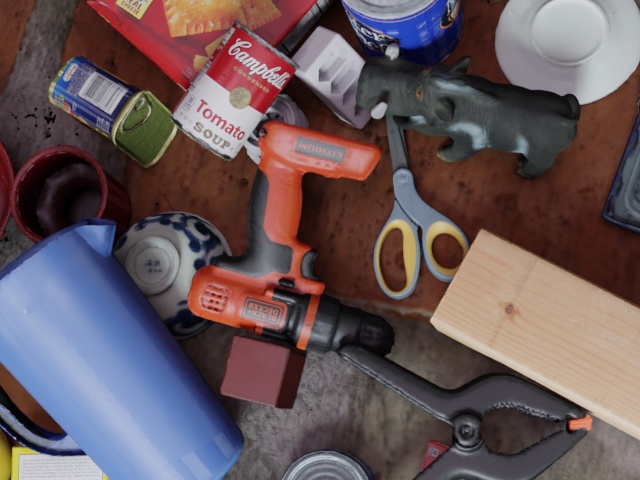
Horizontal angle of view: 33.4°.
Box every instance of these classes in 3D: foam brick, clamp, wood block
[{"bbox_3d":[-0.048,0.116,0.923,0.051,0.078,0.053,13,82,12],"label":"foam brick"},{"bbox_3d":[0.113,0.149,0.875,0.210,0.036,0.164,-12,77,2],"label":"clamp"},{"bbox_3d":[0.205,0.081,0.872,0.206,0.090,0.091,29,87,15],"label":"wood block"}]

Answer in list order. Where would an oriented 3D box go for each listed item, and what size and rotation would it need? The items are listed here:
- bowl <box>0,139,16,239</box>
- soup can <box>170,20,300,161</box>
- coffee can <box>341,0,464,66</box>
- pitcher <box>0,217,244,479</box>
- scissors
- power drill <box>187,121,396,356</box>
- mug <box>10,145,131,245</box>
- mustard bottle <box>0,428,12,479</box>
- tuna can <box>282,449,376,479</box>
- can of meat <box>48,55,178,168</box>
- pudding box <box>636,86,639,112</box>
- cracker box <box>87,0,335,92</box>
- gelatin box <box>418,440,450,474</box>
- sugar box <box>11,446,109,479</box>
[{"bbox_3d":[-0.355,-0.037,1.027,0.162,0.055,0.162,-2,79,11],"label":"bowl"},{"bbox_3d":[-0.074,-0.128,0.917,0.068,0.068,0.102,38,97,16],"label":"soup can"},{"bbox_3d":[0.070,-0.216,0.931,0.103,0.140,0.103,-2,79,11],"label":"coffee can"},{"bbox_3d":[-0.183,0.116,0.890,0.243,0.149,0.144,53,53,-7],"label":"pitcher"},{"bbox_3d":[0.094,-0.045,0.957,0.096,0.016,0.202,5,81,13],"label":"scissors"},{"bbox_3d":[-0.006,0.001,0.918,0.184,0.057,0.188,15,94,-4],"label":"power drill"},{"bbox_3d":[-0.228,-0.021,0.984,0.093,0.081,0.117,9,81,13],"label":"mug"},{"bbox_3d":[-0.338,0.193,0.976,0.096,0.058,0.192,-39,74,0],"label":"mustard bottle"},{"bbox_3d":[0.007,0.222,0.914,0.086,0.033,0.086,-2,79,11],"label":"tuna can"},{"bbox_3d":[-0.191,-0.120,0.987,0.084,0.102,0.057,31,86,17],"label":"can of meat"},{"bbox_3d":[0.336,-0.150,0.917,0.113,0.039,0.090,9,81,13],"label":"pudding box"},{"bbox_3d":[-0.081,-0.242,0.980,0.164,0.072,0.214,42,96,4],"label":"cracker box"},{"bbox_3d":[0.112,0.222,0.894,0.073,0.030,0.089,20,84,14],"label":"gelatin box"},{"bbox_3d":[-0.225,0.271,0.946,0.093,0.048,0.176,-2,81,8],"label":"sugar box"}]
